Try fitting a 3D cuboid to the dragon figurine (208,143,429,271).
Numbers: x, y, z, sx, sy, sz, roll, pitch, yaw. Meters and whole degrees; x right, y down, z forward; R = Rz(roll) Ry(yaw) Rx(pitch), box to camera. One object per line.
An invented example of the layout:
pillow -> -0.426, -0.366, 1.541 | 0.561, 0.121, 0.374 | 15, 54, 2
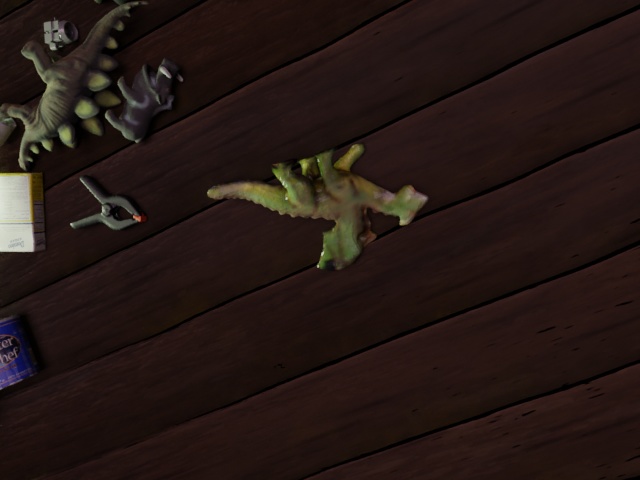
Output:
dragon figurine -> 0.003, -0.051, 1.007 | 0.409, 0.123, 0.241 | -16, 97, 12
